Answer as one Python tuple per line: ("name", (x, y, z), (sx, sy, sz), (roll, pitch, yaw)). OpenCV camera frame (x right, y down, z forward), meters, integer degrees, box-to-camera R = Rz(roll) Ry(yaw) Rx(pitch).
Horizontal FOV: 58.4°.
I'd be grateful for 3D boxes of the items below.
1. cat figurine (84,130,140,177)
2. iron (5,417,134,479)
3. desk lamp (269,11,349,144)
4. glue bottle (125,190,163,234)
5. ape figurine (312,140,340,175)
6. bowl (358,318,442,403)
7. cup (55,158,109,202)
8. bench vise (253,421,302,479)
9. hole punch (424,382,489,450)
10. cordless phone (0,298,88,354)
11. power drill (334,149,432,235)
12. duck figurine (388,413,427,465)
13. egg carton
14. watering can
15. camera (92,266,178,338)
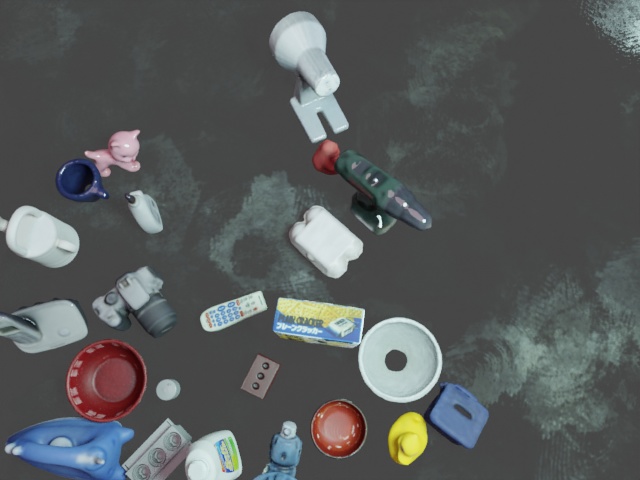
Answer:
("cat figurine", (-0.441, -0.193, 1.237), (0.128, 0.118, 0.067), (-13, 78, -3))
("iron", (-0.500, 0.402, 1.090), (0.258, 0.141, 0.119), (5, 77, 1))
("desk lamp", (-0.015, -0.348, 1.227), (0.118, 0.213, 0.203), (-27, 79, -6))
("glue bottle", (-0.369, -0.067, 1.181), (0.037, 0.173, 0.078), (-17, 78, -4))
("ape figurine", (0.021, -0.187, 1.253), (0.076, 0.092, 0.078), (-6, 77, -2))
("bowl", (0.158, 0.244, 1.167), (0.167, 0.075, 0.167), (0, 77, 0))
("cup", (-0.492, -0.112, 1.230), (0.117, 0.095, 0.092), (28, 79, 6))
("bench vise", (-0.087, 0.446, 1.045), (0.121, 0.220, 0.207), (-8, 77, -2))
("hole punch", (0.272, 0.345, 1.137), (0.108, 0.091, 0.101), (36, 80, 7))
("cordless phone", (-0.555, 0.162, 1.121), (0.147, 0.185, 0.094), (-19, 78, -4))
("power drill", (0.124, -0.082, 1.171), (0.229, 0.208, 0.076), (42, 80, 8))
("duck figurine", (0.177, 0.394, 1.128), (0.077, 0.086, 0.105), (23, 78, 5))
("egg carton", (0.011, 0.004, 1.222), (0.150, 0.069, 0.107), (41, 80, 8))
("watering can", (-0.581, -0.009, 1.155), (0.173, 0.194, 0.101), (-4, 77, -1))
("camera", (-0.369, 0.141, 1.171), (0.143, 0.101, 0.136), (-40, 81, -9))
